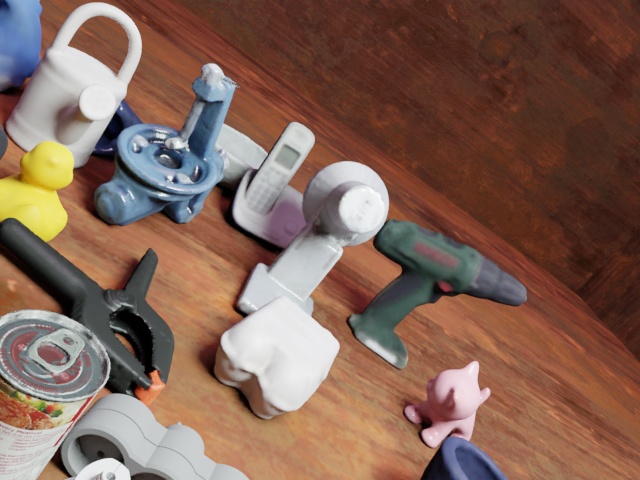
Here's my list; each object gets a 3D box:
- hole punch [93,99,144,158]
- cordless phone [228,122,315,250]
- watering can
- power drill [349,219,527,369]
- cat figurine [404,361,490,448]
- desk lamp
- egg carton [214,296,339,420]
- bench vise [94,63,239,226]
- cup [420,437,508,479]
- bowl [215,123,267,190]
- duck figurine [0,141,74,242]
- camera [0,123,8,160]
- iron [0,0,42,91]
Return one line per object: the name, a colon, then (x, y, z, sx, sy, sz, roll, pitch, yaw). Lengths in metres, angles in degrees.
hole punch: (-0.290, -0.175, 0.812, 0.108, 0.091, 0.101, 47, 20, 25)
cordless phone: (-0.045, -0.080, 0.901, 0.148, 0.185, 0.094, 28, 20, -28)
watering can: (-0.282, -0.187, 0.687, 0.172, 0.194, 0.101, 46, 19, 24)
power drill: (0.153, 0.084, 0.844, 0.230, 0.208, 0.075, 37, 18, -5)
cat figurine: (0.175, 0.207, 0.735, 0.128, 0.117, 0.067, 20, 25, -45)
desk lamp: (0.007, 0.003, 0.752, 0.118, 0.213, 0.203, 35, 18, -9)
egg carton: (-0.042, 0.121, 0.603, 0.107, 0.069, 0.150, 40, 18, 6)
bench vise: (-0.167, -0.122, 0.711, 0.122, 0.219, 0.207, 35, 18, -8)
cup: (0.135, 0.265, 0.550, 0.092, 0.095, 0.117, 19, 26, -46)
bowl: (-0.158, -0.136, 1.000, 0.168, 0.074, 0.167, 34, 18, -13)
duck figurine: (-0.273, -0.054, 0.557, 0.078, 0.086, 0.104, 27, 21, -32)
camera: (-0.369, -0.129, 0.529, 0.136, 0.100, 0.143, 40, 18, 6)
iron: (-0.445, -0.279, 0.685, 0.118, 0.141, 0.259, 43, 18, 15)
